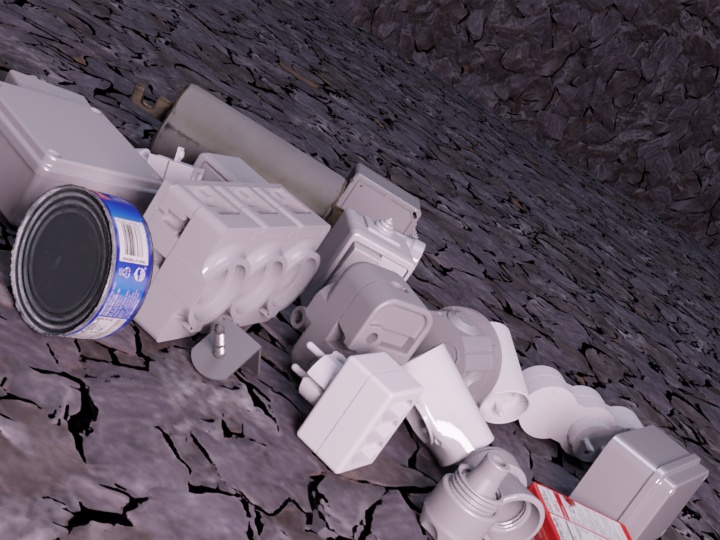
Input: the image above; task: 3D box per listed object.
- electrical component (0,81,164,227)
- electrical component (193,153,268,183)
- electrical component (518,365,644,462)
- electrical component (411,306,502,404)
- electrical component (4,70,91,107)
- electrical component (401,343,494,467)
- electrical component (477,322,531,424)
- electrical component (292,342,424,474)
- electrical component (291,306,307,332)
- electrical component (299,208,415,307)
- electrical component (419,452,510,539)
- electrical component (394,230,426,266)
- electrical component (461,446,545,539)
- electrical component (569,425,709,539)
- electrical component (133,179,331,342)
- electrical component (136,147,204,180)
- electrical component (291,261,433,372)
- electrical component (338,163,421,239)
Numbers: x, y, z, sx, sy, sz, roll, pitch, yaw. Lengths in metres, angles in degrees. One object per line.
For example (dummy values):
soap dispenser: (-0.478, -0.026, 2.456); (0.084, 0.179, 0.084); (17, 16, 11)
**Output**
electrical component: (-0.211, -0.074, 0.752); (0.109, 0.056, 0.109); (45, 20, 31)
electrical component: (-0.109, -0.051, 0.870); (0.096, 0.061, 0.061); (41, 18, 22)
electrical component: (0.196, 0.140, 0.928); (0.138, 0.052, 0.073); (28, 18, -19)
electrical component: (0.066, 0.068, 0.840); (0.051, 0.080, 0.080); (4, 34, -50)
electrical component: (-0.252, -0.125, 0.833); (0.066, 0.047, 0.076); (17, 24, -44)
electrical component: (0.054, 0.099, 0.779); (0.077, 0.044, 0.079); (62, -15, 4)
electrical component: (0.096, 0.085, 0.901); (0.079, 0.044, 0.077); (4, 44, -14)
electrical component: (-0.013, 0.078, 0.687); (0.077, 0.065, 0.047); (41, 18, 23)
electrical component: (-0.024, 0.041, 0.808); (0.062, 0.043, 0.043); (17, 24, -42)
electrical component: (0.000, 0.000, 0.872); (0.062, 0.096, 0.061); (29, 18, -19)
electrical component: (0.069, 0.142, 0.670); (0.043, 0.062, 0.043); (31, 17, -11)
electrical component: (0.038, -0.020, 1.097); (0.046, 0.040, 0.040); (28, 17, -3)
electrical component: (0.093, 0.151, 0.720); (0.045, 0.045, 0.055); (26, 18, -25)
electrical component: (0.218, 0.171, 0.839); (0.057, 0.078, 0.113); (40, 17, 27)
electrical component: (-0.090, -0.007, 0.734); (0.062, 0.089, 0.150); (40, 18, 17)
electrical component: (-0.157, -0.066, 0.832); (0.055, 0.066, 0.048); (18, 5, 3)
electrical component: (-0.002, 0.045, 0.746); (0.054, 0.095, 0.059); (20, 22, -39)
electrical component: (0.021, -0.061, 1.137); (0.096, 0.061, 0.061); (31, 17, -10)
